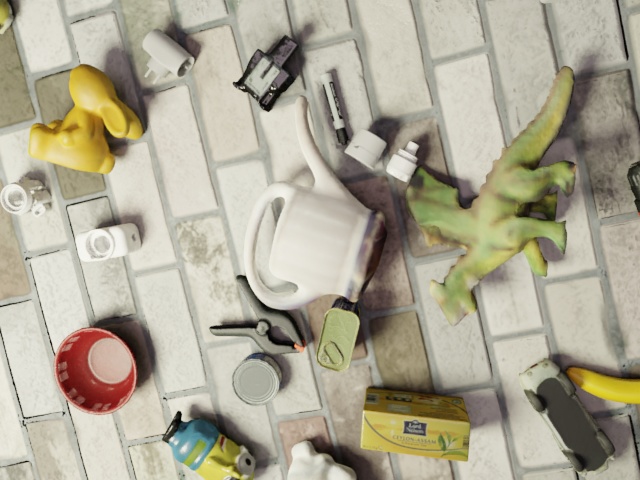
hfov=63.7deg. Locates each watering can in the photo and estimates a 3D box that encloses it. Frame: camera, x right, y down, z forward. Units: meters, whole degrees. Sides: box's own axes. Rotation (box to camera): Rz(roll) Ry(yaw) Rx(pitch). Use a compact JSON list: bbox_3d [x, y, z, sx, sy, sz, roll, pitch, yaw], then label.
[{"bbox_3d":[0.003,-0.042,0.835,0.224,0.104,0.346,17,97,5],"label":"watering can"}]

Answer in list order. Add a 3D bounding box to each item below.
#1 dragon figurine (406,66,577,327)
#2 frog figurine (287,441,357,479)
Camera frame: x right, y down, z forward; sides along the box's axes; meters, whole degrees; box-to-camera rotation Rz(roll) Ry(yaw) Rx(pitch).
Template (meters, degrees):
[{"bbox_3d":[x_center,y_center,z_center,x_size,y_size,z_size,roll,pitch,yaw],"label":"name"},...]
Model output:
[{"bbox_3d":[0.255,-0.068,0.807,0.243,0.122,0.411,5,87,16],"label":"dragon figurine"},{"bbox_3d":[-0.001,0.436,0.896,0.136,0.122,0.162,-51,52,18],"label":"frog figurine"}]
